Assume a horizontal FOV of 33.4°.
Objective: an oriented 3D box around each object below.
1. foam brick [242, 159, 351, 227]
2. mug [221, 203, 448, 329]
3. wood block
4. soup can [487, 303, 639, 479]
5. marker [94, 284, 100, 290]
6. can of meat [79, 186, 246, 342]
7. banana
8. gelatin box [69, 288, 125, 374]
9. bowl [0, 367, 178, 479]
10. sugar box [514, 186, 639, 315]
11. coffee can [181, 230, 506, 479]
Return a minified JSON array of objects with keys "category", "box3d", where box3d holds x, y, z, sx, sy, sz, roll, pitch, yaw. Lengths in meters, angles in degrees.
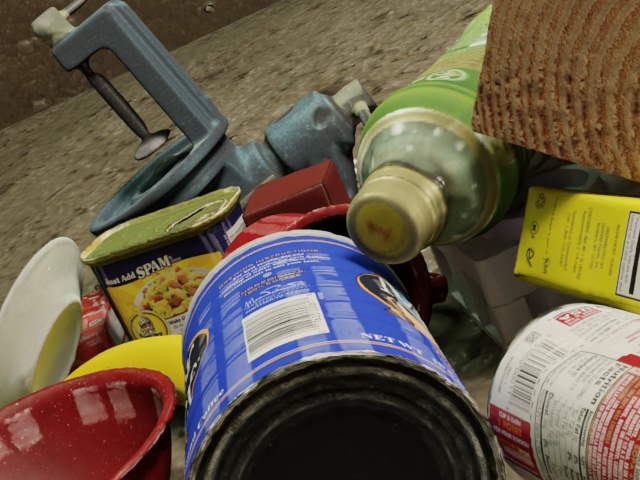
[{"category":"foam brick","box3d":[-0.004,0.001,0.628,0.053,0.078,0.051,-20,19,14]},{"category":"mug","box3d":[0.007,0.027,0.536,0.117,0.093,0.082,-7,5,-23]},{"category":"wood block","box3d":[0.149,-0.107,0.452,0.091,0.090,0.205,20,33,22]},{"category":"soup can","box3d":[0.105,0.061,0.326,0.068,0.068,0.102,-29,18,-16]},{"category":"marker","box3d":[-0.111,0.011,0.790,0.121,0.020,0.020,-27,17,0]},{"category":"can of meat","box3d":[-0.079,0.025,0.642,0.102,0.084,0.057,-17,18,21]},{"category":"banana","box3d":[-0.088,0.081,0.567,0.198,0.037,0.069,-18,42,42]},{"category":"gelatin box","box3d":[-0.172,0.068,0.731,0.073,0.030,0.089,-24,17,1]},{"category":"bowl","box3d":[-0.126,0.122,0.470,0.162,0.055,0.162,-22,17,7]},{"category":"sugar box","box3d":[0.157,0.013,0.372,0.093,0.048,0.176,7,2,-26]},{"category":"coffee can","box3d":[0.000,0.063,0.396,0.103,0.103,0.140,-24,17,0]}]
